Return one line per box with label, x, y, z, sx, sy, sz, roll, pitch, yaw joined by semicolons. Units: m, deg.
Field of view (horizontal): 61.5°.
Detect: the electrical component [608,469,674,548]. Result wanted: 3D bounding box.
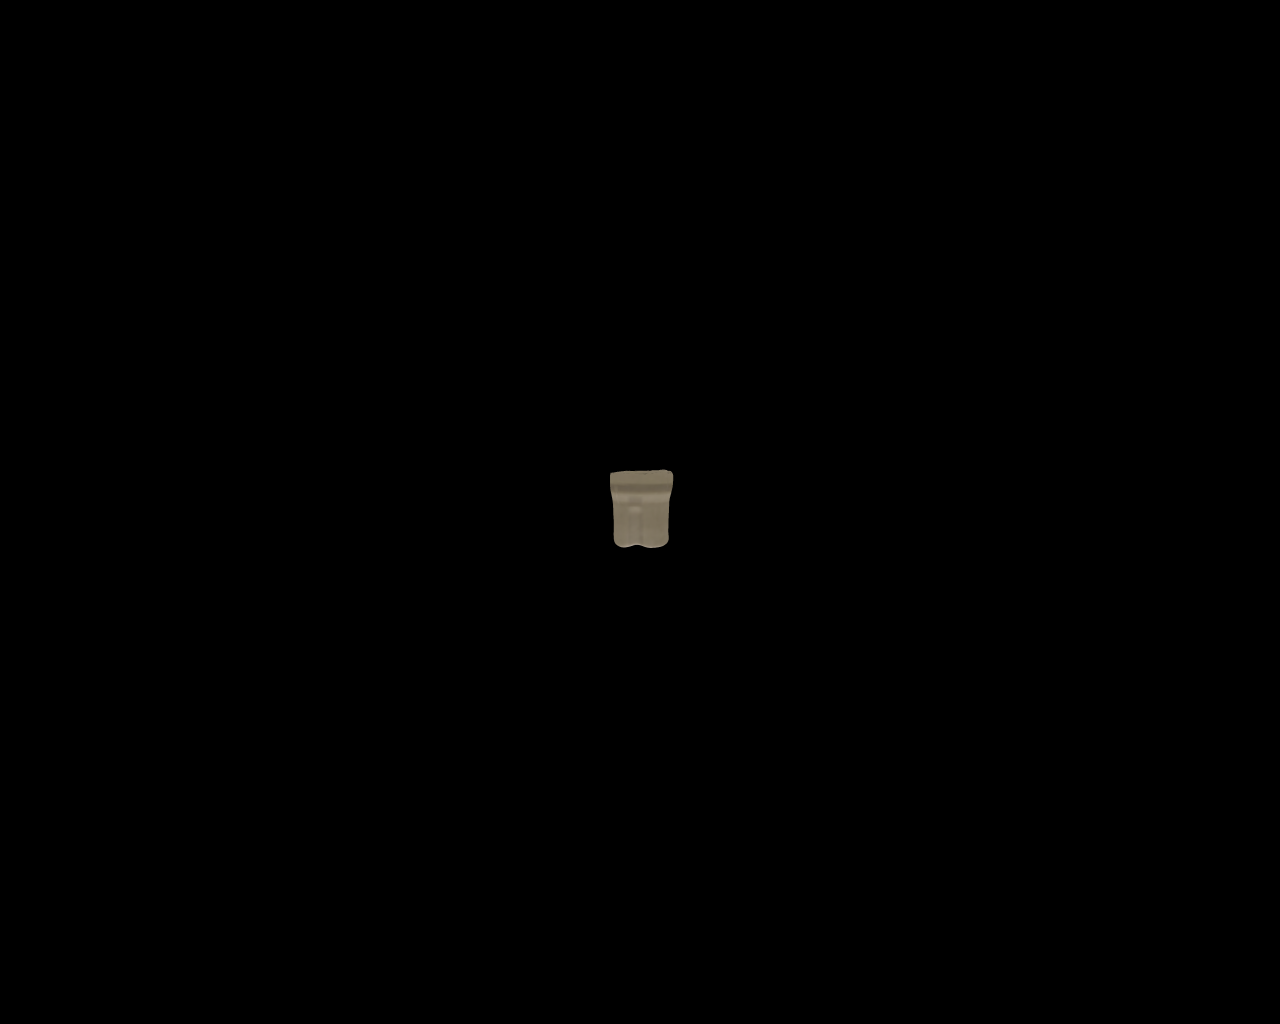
electrical component;0.001;-0.003;0.650;0.040;0.046;0.040;0;4;0
